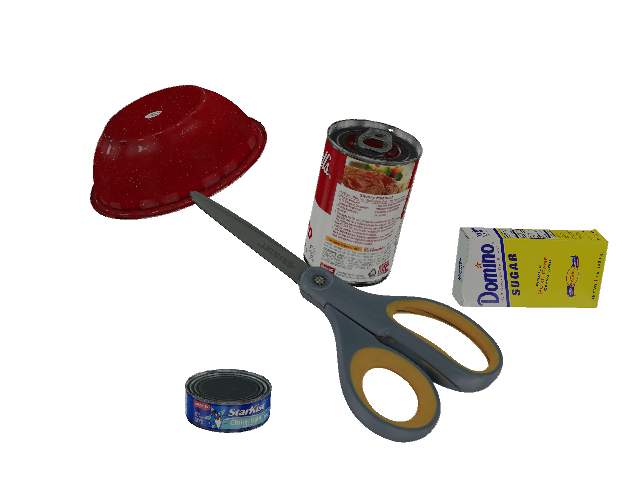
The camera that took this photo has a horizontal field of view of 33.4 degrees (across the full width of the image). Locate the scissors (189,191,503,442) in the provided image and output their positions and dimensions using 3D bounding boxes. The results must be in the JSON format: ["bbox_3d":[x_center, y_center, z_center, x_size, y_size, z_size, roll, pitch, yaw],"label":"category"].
[{"bbox_3d":[-0.002,0.041,0.572,0.202,0.096,0.016,23,-39,11],"label":"scissors"}]

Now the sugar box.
[{"bbox_3d":[0.254,0.034,1.303,0.176,0.093,0.048,-1,21,-10],"label":"sugar box"}]

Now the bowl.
[{"bbox_3d":[-0.129,-0.085,0.898,0.162,0.055,0.162,-16,31,10],"label":"bowl"}]

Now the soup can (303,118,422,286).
[{"bbox_3d":[0.029,-0.027,0.763,0.068,0.102,0.068,9,29,-5],"label":"soup can"}]

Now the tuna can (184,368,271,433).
[{"bbox_3d":[-0.091,0.158,1.056,0.086,0.034,0.086,3,14,-1],"label":"tuna can"}]
